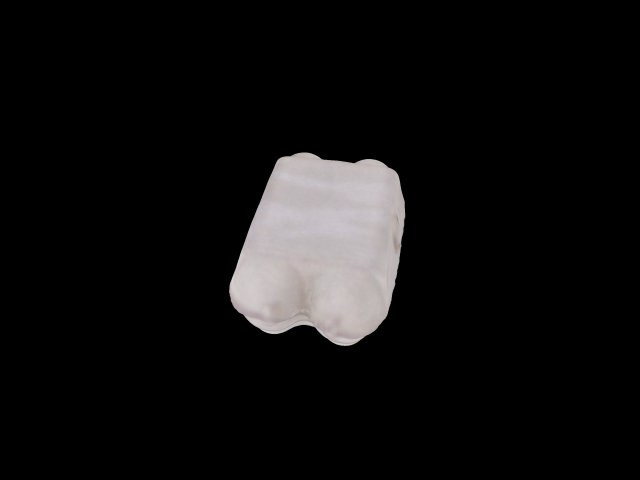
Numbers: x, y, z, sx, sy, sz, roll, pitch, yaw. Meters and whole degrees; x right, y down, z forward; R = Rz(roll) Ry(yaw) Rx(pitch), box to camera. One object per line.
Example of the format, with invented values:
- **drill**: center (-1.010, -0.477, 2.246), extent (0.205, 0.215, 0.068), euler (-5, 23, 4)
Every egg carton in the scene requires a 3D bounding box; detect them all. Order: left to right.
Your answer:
- **egg carton**: center (0.004, 0.001, 0.400), extent (0.107, 0.069, 0.150), euler (7, 47, 7)
